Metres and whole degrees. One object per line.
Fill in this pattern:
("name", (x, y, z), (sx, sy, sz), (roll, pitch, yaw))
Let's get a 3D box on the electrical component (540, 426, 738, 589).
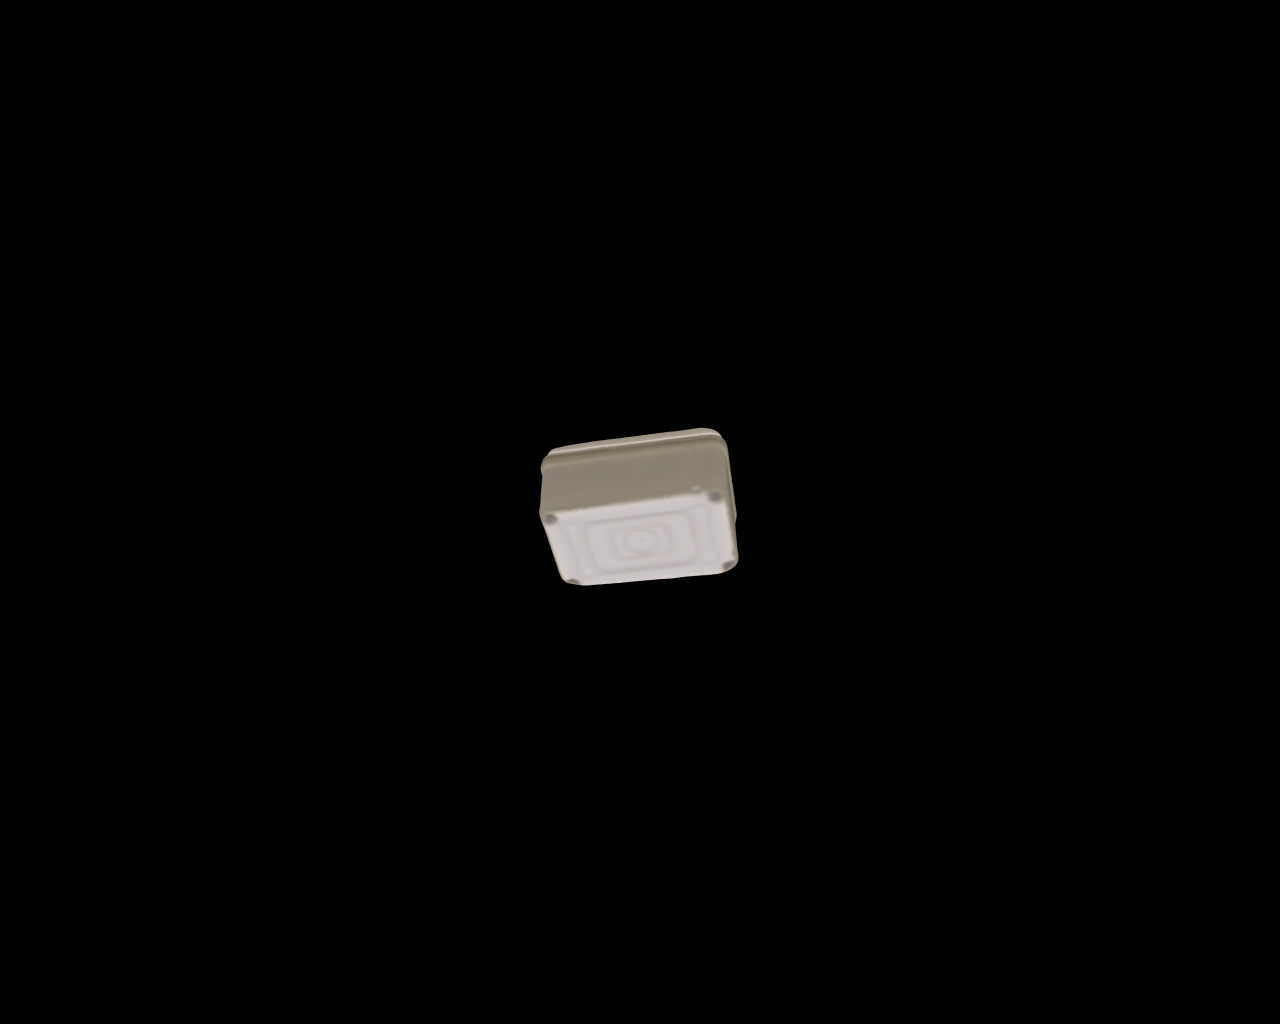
("electrical component", (0.001, -0.003, 0.650), (0.113, 0.057, 0.078), (-6, -43, 7))
